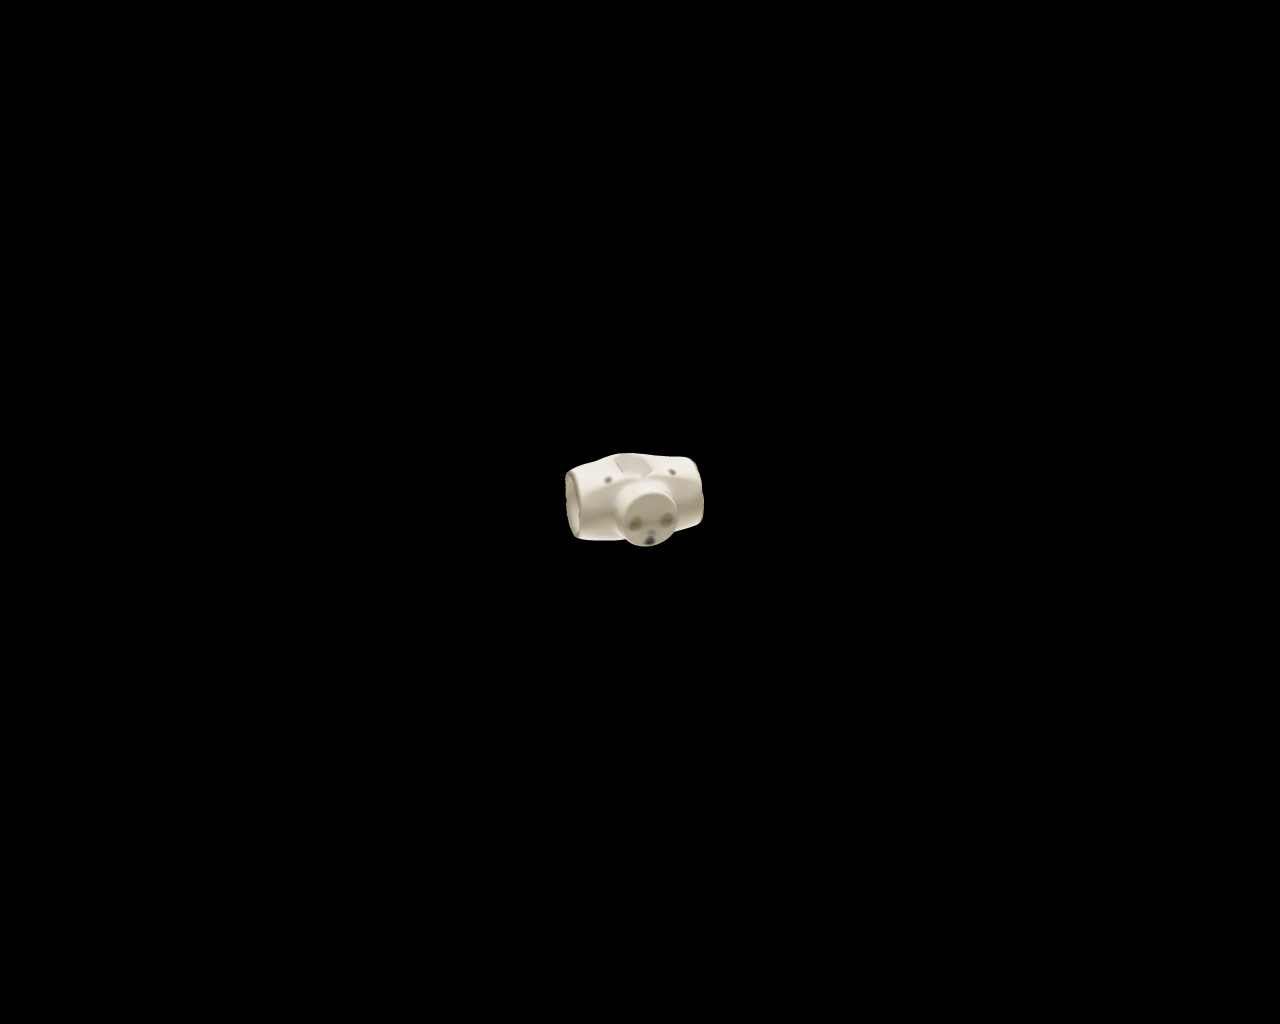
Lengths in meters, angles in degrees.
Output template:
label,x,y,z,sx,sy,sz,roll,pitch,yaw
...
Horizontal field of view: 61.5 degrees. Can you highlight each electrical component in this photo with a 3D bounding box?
label,x,y,z,sx,sy,sz,roll,pitch,yaw
electrical component,0.001,-0.003,0.650,0.077,0.043,0.079,-6,24,-14
